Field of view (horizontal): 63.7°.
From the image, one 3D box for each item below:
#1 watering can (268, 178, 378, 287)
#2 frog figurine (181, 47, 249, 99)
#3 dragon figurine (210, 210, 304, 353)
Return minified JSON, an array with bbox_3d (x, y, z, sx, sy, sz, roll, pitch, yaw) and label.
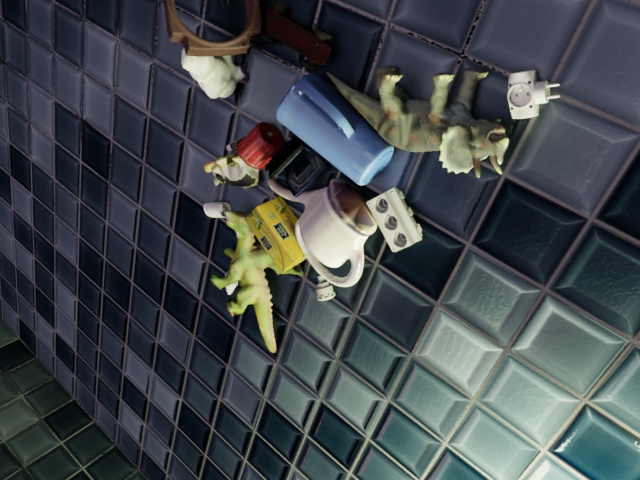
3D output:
[{"bbox_3d":[0.004,-0.060,1.195,0.220,0.105,0.352,-48,67,38],"label":"watering can"},{"bbox_3d":[-0.271,-0.404,1.230,0.122,0.161,0.137,-14,99,40],"label":"frog figurine"},{"bbox_3d":[-0.150,0.101,1.383,0.240,0.124,0.408,-27,98,33],"label":"dragon figurine"}]
